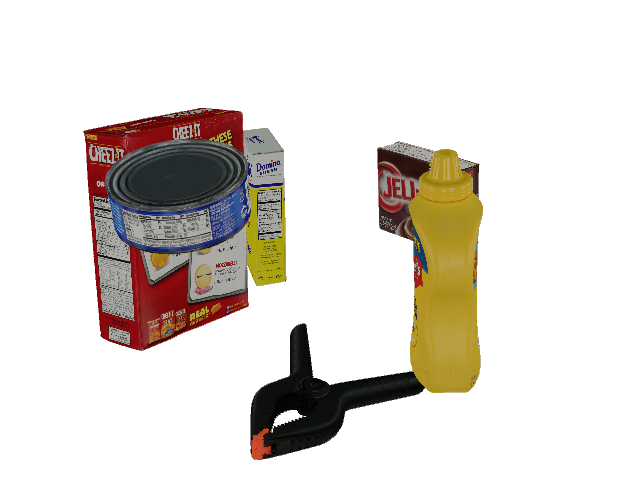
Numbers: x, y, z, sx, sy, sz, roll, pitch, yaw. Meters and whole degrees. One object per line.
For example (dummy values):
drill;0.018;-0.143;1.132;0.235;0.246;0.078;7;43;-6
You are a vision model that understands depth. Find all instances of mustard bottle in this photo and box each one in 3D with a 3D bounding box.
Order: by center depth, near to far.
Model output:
mustard bottle;0.100;0.020;0.853;0.058;0.192;0.096;-1;25;3

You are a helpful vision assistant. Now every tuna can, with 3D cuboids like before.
tuna can;-0.084;-0.027;0.643;0.086;0.034;0.086;-4;32;2

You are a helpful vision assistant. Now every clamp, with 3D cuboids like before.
clamp;0.004;0.160;1.085;0.165;0.036;0.209;15;30;21

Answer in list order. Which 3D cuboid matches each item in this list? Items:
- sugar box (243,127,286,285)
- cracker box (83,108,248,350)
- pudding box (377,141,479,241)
sugar box;-0.073;-0.042;1.328;0.048;0.176;0.093;-9;25;-13
cracker box;-0.151;-0.017;1.076;0.072;0.214;0.163;10;19;36
pudding box;0.107;-0.044;1.076;0.039;0.090;0.114;-23;30;-38
